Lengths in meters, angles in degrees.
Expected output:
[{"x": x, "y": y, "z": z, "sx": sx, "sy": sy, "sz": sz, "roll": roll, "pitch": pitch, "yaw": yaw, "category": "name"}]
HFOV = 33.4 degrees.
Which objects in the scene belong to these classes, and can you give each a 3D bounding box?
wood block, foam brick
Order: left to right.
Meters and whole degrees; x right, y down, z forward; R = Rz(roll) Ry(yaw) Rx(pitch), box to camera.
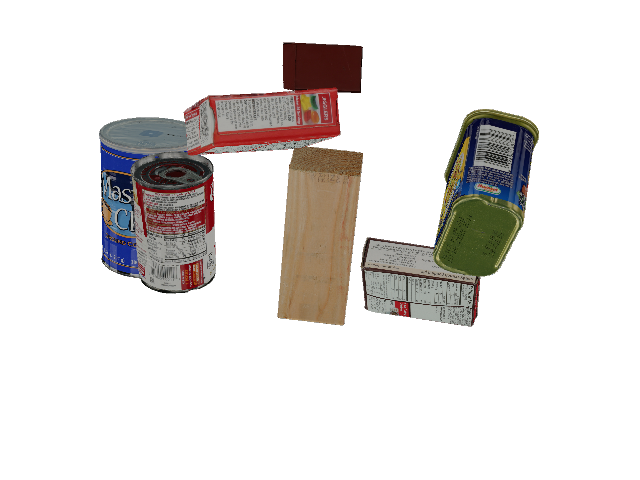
[{"x": -0.001, "y": -0.007, "z": 1.368, "sx": 0.090, "sy": 0.206, "sz": 0.090, "roll": 6, "pitch": 25, "yaw": 1, "category": "wood block"}, {"x": 0.002, "y": -0.188, "z": 1.164, "sx": 0.078, "sy": 0.051, "sz": 0.053, "roll": 0, "pitch": 11, "yaw": -16, "category": "foam brick"}]

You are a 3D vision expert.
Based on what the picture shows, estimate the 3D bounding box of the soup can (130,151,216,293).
[{"x": -0.122, "y": -0.015, "z": 0.896, "sx": 0.068, "sy": 0.102, "sz": 0.068, "roll": 1, "pitch": 28, "yaw": -1, "category": "soup can"}]

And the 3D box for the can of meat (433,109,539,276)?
[{"x": 0.122, "y": -0.032, "z": 0.798, "sx": 0.057, "sy": 0.084, "sz": 0.102, "roll": 14, "pitch": -34, "yaw": 1, "category": "can of meat"}]

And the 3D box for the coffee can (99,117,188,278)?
[{"x": -0.175, "y": -0.045, "z": 1.099, "sx": 0.103, "sy": 0.140, "sz": 0.103, "roll": 3, "pitch": 23, "yaw": -2, "category": "coffee can"}]

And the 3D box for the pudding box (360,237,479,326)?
[{"x": 0.097, "y": 0.041, "z": 1.031, "sx": 0.113, "sy": 0.039, "sz": 0.090, "roll": 7, "pitch": -31, "yaw": 9, "category": "pudding box"}]

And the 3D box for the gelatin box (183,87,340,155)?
[{"x": -0.036, "y": -0.068, "z": 0.617, "sx": 0.073, "sy": 0.030, "sz": 0.089, "roll": -6, "pitch": 3, "yaw": -16, "category": "gelatin box"}]
